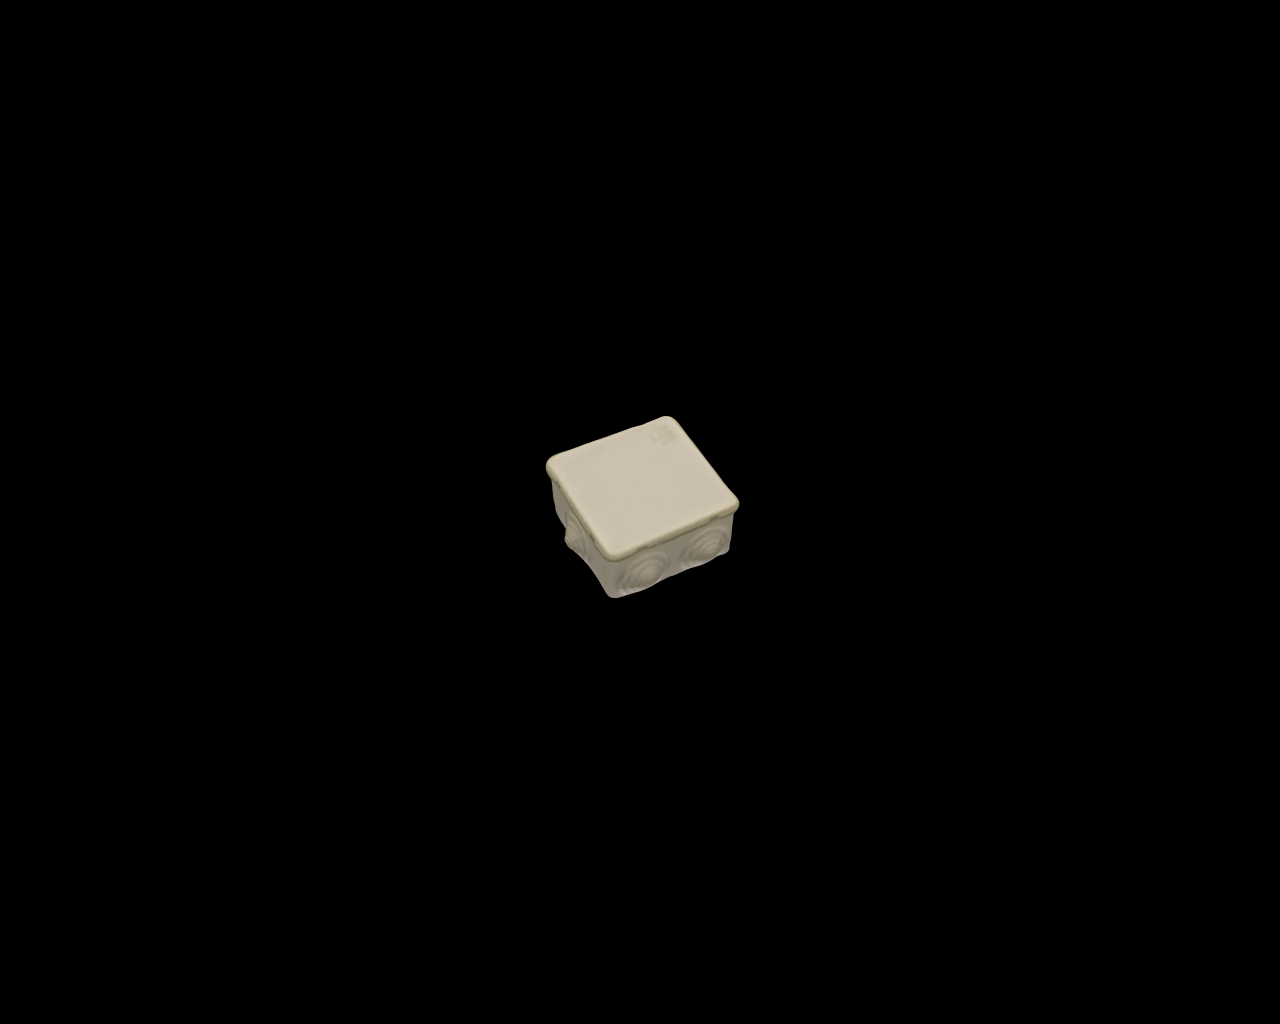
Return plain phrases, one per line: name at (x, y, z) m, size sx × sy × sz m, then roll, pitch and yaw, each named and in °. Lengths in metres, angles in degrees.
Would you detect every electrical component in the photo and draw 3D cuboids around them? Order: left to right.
electrical component at (0.001, -0.003, 0.650) m, size 0.100 × 0.100 × 0.048 m, roll -22°, pitch -38°, yaw -18°
